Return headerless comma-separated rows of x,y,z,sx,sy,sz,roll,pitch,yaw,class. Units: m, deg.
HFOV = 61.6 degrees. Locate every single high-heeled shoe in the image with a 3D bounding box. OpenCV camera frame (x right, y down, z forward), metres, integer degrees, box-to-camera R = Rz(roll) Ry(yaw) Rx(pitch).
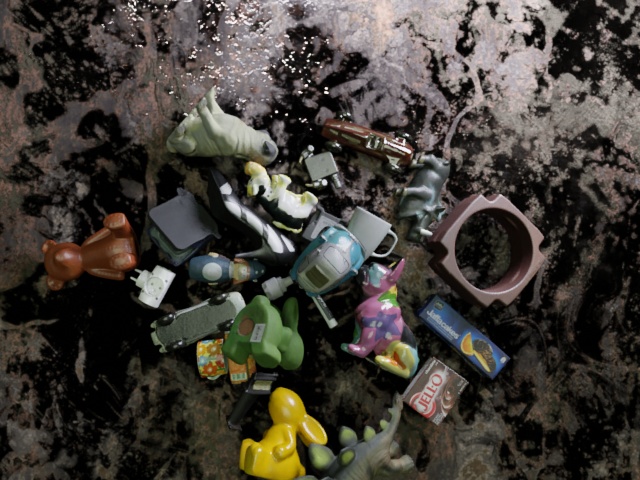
-0.142,-0.056,1.126,0.145,0.086,0.249,-10,70,-30,high-heeled shoe

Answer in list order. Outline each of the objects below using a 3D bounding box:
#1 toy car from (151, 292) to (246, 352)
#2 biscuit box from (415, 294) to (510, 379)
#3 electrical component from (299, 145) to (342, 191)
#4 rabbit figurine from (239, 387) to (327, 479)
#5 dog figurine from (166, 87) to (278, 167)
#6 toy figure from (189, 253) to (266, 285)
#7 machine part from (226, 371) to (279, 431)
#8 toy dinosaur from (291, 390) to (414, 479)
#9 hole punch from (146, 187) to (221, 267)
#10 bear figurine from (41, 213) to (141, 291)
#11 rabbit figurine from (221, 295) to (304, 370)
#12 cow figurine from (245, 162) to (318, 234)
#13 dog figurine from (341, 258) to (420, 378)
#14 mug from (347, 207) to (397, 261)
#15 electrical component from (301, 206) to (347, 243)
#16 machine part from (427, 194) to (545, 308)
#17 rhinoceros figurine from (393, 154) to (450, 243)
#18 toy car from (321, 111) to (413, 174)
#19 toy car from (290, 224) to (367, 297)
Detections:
-0.248,0.167,1.101,0.202,0.056,0.073,-21,86,-2,toy car
0.291,0.198,1.114,0.203,0.059,0.063,41,85,2,biscuit box
-0.003,-0.151,1.143,0.078,0.045,0.102,-15,86,-2,electrical component
-0.069,0.383,1.063,0.162,0.121,0.173,11,66,-4,rabbit figurine
-0.204,-0.194,1.124,0.190,0.121,0.172,43,127,-19,dog figurine
-0.191,0.063,1.113,0.155,0.058,0.064,2,129,-2,toy figure
-0.142,0.317,1.070,0.039,0.084,0.138,39,104,32,machine part
0.030,0.493,1.021,0.198,0.105,0.471,37,76,-25,toy dinosaur
-0.286,-0.021,1.108,0.142,0.092,0.116,47,52,11,hole punch
-0.467,0.027,1.072,0.196,0.132,0.120,-8,78,-9,bear figurine
-0.096,0.193,1.072,0.121,0.170,0.159,-13,53,28,rabbit figurine
-0.095,-0.087,1.107,0.167,0.068,0.098,31,85,-13,cow figurine
0.140,0.148,1.093,0.192,0.108,0.219,24,82,1,dog figurine
0.098,0.000,1.121,0.109,0.081,0.107,30,97,-6,mug
-0.002,-0.003,1.129,0.075,0.048,0.119,30,83,1,electrical component
0.339,0.022,1.108,0.201,0.087,0.201,43,80,-6,machine part
0.217,-0.087,1.137,0.112,0.073,0.190,22,83,-11,rhinoceros figurine
0.103,-0.210,1.150,0.202,0.053,0.089,21,88,-1,toy car
0.006,0.051,1.060,0.161,0.103,0.109,-40,94,18,toy car
